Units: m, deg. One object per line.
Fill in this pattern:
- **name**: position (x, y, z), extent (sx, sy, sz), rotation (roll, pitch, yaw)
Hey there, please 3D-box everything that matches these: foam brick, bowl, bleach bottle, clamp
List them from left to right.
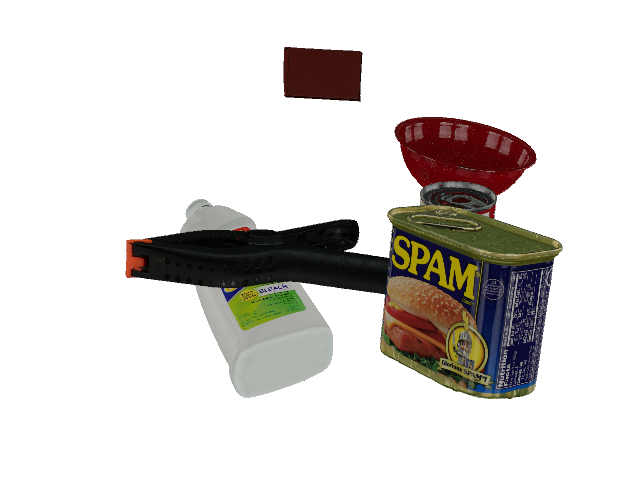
- **bleach bottle**: position (-0.083, 0.040, 1.038), extent (0.102, 0.068, 0.251), rotation (-16, 41, -20)
- **clamp**: position (-0.035, 0.014, 0.784), extent (0.209, 0.036, 0.165), rotation (-2, 13, -23)
- **foam brick**: position (0.001, -0.171, 1.100), extent (0.078, 0.051, 0.053), rotation (2, 11, -5)
- **bowl**: position (0.158, -0.087, 1.208), extent (0.162, 0.055, 0.162), rotation (8, 26, -4)

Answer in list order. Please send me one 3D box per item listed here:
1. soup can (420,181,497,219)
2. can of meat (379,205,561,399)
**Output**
- **soup can**: position (0.121, 0.006, 0.960), extent (0.068, 0.102, 0.068), rotation (0, 24, 0)
- **can of meat**: position (0.079, 0.033, 0.596), extent (0.057, 0.084, 0.102), rotation (-6, 19, -35)
